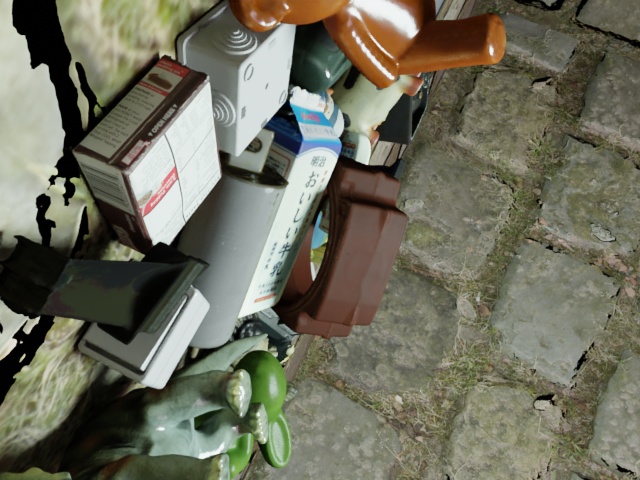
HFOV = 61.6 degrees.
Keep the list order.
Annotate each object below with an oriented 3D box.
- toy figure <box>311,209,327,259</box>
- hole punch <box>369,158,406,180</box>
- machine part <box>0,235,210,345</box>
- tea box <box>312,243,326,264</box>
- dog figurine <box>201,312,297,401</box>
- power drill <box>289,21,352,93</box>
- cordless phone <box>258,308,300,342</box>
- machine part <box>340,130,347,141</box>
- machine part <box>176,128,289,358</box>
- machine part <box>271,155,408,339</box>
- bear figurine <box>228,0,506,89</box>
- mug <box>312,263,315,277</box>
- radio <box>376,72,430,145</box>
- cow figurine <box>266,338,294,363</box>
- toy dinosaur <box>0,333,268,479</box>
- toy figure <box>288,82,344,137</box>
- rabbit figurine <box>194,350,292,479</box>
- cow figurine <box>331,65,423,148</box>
[{"bbox_3d":[-0.017,-0.021,0.836,0.082,0.089,0.180,-61,176,13],"label":"toy figure"},{"bbox_3d":[0.057,-0.076,0.808,0.115,0.092,0.142,122,-9,-62],"label":"hole punch"},{"bbox_3d":[-0.128,0.030,0.331,0.084,0.039,0.138,-44,158,7],"label":"machine part"},{"bbox_3d":[0.037,-0.041,0.969,0.169,0.098,0.068,-68,150,-25],"label":"tea box"},{"bbox_3d":[-0.138,0.162,0.705,0.172,0.121,0.190,-40,137,-11],"label":"dog figurine"},{"bbox_3d":[0.038,-0.270,0.520,0.232,0.086,0.207,-58,178,-23],"label":"power drill"},{"bbox_3d":[-0.063,0.048,0.820,0.146,0.089,0.184,47,33,-44],"label":"cordless phone"},{"bbox_3d":[0.040,-0.162,0.892,0.179,0.056,0.179,23,90,-82],"label":"machine part"},{"bbox_3d":[-0.092,0.010,0.495,0.243,0.079,0.079,-67,171,18],"label":"machine part"},{"bbox_3d":[-0.001,-0.002,0.640,0.201,0.087,0.201,37,-69,56],"label":"machine part"},{"bbox_3d":[0.033,-0.179,0.354,0.195,0.132,0.120,4,80,-59],"label":"bear figurine"},{"bbox_3d":[-0.040,0.075,1.016,0.109,0.081,0.107,-49,152,-51],"label":"mug"},{"bbox_3d":[0.123,-0.273,0.812,0.131,0.073,0.229,-58,153,-45],"label":"radio"},{"bbox_3d":[-0.080,0.144,0.909,0.068,0.098,0.167,-47,161,-45],"label":"cow figurine"},{"bbox_3d":[-0.150,0.183,0.438,0.405,0.192,0.131,-83,170,-79],"label":"toy dinosaur"},{"bbox_3d":[-0.005,-0.154,0.646,0.154,0.058,0.064,29,48,-80],"label":"toy figure"},{"bbox_3d":[-0.095,0.213,0.619,0.170,0.121,0.159,-46,127,-10],"label":"rabbit figurine"},{"bbox_3d":[0.072,-0.232,0.712,0.195,0.127,0.085,-51,-160,35],"label":"cow figurine"}]
